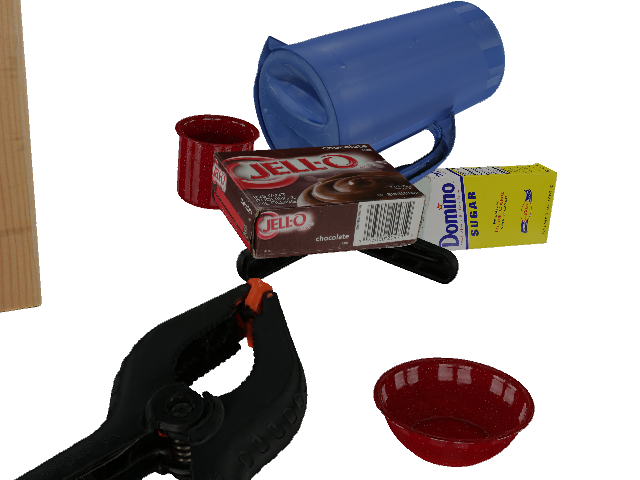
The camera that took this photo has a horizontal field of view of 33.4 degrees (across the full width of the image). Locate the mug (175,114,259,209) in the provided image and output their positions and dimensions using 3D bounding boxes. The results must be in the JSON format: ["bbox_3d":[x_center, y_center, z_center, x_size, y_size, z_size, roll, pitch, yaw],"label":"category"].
[{"bbox_3d":[-0.116,-0.091,1.201,0.093,0.081,0.117,10,26,6],"label":"mug"}]

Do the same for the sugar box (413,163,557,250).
[{"bbox_3d":[0.190,-0.039,1.255,0.176,0.093,0.048,-6,21,-26],"label":"sugar box"}]

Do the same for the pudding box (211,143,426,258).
[{"bbox_3d":[-0.004,-0.028,0.675,0.113,0.039,0.090,-3,28,-22],"label":"pudding box"}]

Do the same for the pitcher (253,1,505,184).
[{"bbox_3d":[0.070,-0.147,1.053,0.242,0.149,0.145,-24,30,-30],"label":"pitcher"}]

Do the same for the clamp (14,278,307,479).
[{"bbox_3d":[-0.046,0.083,0.411,0.120,0.039,0.171,24,49,17],"label":"clamp"}]

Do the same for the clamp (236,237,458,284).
[{"bbox_3d":[0.022,-0.009,0.868,0.164,0.036,0.210,4,20,0],"label":"clamp"}]

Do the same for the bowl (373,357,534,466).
[{"bbox_3d":[0.133,0.181,1.084,0.162,0.055,0.162,2,24,-1],"label":"bowl"}]

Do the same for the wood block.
[{"bbox_3d":[-0.219,-0.065,0.612,0.090,0.206,0.090,-8,27,-24],"label":"wood block"}]
